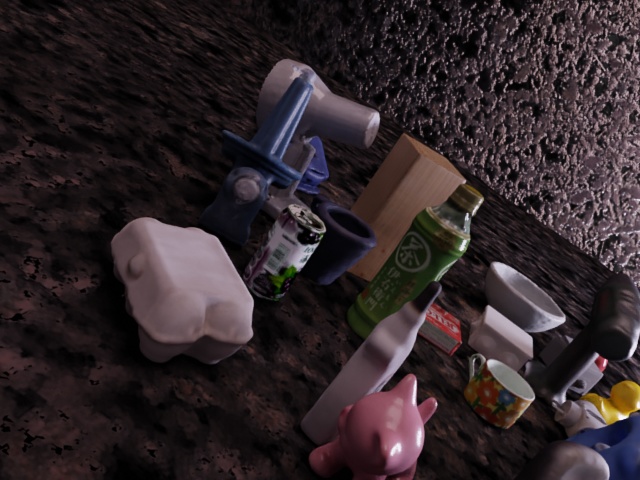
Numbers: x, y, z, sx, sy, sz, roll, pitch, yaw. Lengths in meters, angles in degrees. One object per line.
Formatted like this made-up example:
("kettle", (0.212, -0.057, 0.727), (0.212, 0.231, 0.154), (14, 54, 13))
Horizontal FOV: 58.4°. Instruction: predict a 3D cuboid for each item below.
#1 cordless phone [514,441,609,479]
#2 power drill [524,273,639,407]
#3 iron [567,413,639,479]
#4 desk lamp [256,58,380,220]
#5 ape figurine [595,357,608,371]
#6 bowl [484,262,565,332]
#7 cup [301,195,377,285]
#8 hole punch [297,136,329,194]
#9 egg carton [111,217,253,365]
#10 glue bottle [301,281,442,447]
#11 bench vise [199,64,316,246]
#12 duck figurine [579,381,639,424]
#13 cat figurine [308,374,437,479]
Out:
("cordless phone", (0.140, 0.211, 0.372), (0.148, 0.185, 0.094), (21, 24, -31))
("power drill", (0.410, 0.153, 0.880), (0.075, 0.208, 0.230), (38, 21, 10))
("iron", (0.326, 0.247, 0.638), (0.118, 0.141, 0.259), (42, 22, 21))
("desk lamp", (-0.019, -0.137, 0.866), (0.203, 0.213, 0.118), (39, 21, 12))
("ape figurine", (0.524, 0.208, 1.096), (0.078, 0.092, 0.076), (6, 34, -52))
("bowl", (0.372, 0.120, 1.086), (0.168, 0.074, 0.167), (30, 21, -12))
("cup", (0.007, 0.003, 0.766), (0.092, 0.095, 0.117), (10, 31, -48))
("hole punch", (-0.035, -0.149, 1.046), (0.109, 0.091, 0.100), (14, 28, -43))
("egg carton", (-0.126, 0.042, 0.512), (0.108, 0.069, 0.150), (14, 29, -44))
("glue bottle", (0.050, 0.102, 0.497), (0.037, 0.173, 0.078), (40, 21, 15))
("bench vise", (-0.059, -0.107, 0.731), (0.122, 0.219, 0.207), (23, 23, -28))
("duck figurine", (0.469, 0.259, 0.908), (0.105, 0.086, 0.077), (22, 23, -29))
("cat figurine", (0.055, 0.157, 0.461), (0.067, 0.117, 0.128), (46, 23, 29))
